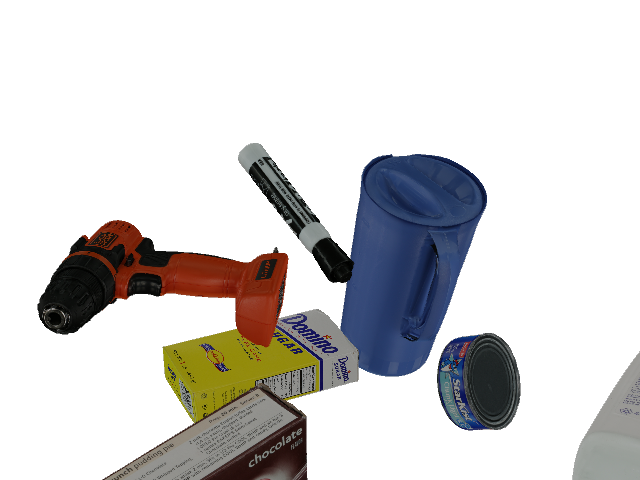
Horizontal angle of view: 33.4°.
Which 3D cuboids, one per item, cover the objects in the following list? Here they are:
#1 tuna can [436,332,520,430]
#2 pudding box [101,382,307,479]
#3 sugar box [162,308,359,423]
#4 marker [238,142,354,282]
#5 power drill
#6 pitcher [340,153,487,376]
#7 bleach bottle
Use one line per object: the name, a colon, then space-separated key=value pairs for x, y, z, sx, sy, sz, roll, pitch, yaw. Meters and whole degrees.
tuna can: x=0.142 y=0.127 z=0.955 sx=0.034 sy=0.086 sz=0.085 roll=-12 pitch=-8 yaw=41
pudding box: x=-0.057 y=0.132 z=0.504 sx=0.113 sy=0.090 sz=0.039 roll=-30 pitch=46 yaw=-34
sugar box: x=-0.059 y=0.123 z=1.068 sx=0.176 sy=0.048 sz=0.093 roll=-15 pitch=32 yaw=-21
marker: x=-0.015 y=-0.018 z=0.673 sx=0.020 sy=0.020 sz=0.121 roll=0 pitch=41 yaw=-44
power drill: x=-0.127 y=0.040 z=0.898 sx=0.187 sy=0.057 sz=0.184 roll=11 pitch=22 yaw=3
pitcher: x=0.093 y=0.039 z=1.170 sx=0.145 sy=0.243 sz=0.149 roll=26 pitch=40 yaw=19
bleach bottle: x=0.242 y=0.095 z=0.658 sx=0.103 sy=0.068 sz=0.250 roll=18 pitch=29 yaw=27
